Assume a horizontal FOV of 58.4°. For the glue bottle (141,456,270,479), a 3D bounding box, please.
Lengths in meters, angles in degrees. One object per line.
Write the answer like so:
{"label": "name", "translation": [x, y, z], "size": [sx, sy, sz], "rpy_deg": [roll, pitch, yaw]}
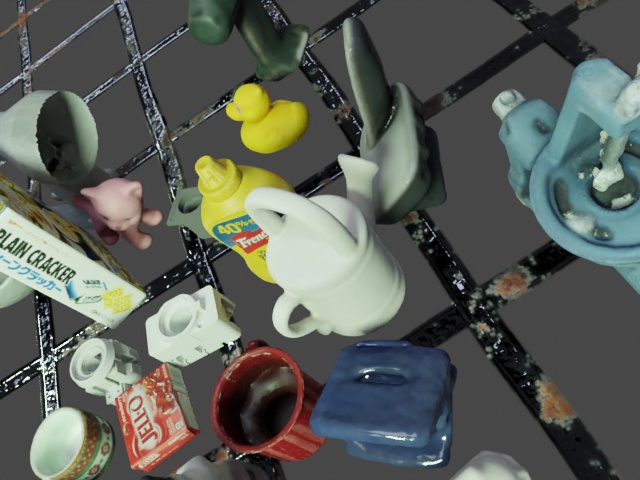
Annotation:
{"label": "glue bottle", "translation": [-0.085, 0.207, 0.459], "size": [0.037, 0.174, 0.078], "rpy_deg": [-39, 50, 2]}

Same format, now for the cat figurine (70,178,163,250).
{"label": "cat figurine", "translation": [-0.273, -0.043, 0.754], "size": [0.127, 0.118, 0.067], "rpy_deg": [4, 63, 31]}

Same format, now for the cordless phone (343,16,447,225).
{"label": "cordless phone", "translation": [0.057, -0.116, 0.577], "size": [0.094, 0.186, 0.147], "rpy_deg": [-18, 54, 18]}

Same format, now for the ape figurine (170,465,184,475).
{"label": "ape figurine", "translation": [-0.125, 0.239, 0.514], "size": [0.076, 0.092, 0.077], "rpy_deg": [-25, 52, 13]}

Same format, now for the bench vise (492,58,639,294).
{"label": "bench vise", "translation": [0.194, -0.065, 0.448], "size": [0.121, 0.220, 0.206], "rpy_deg": [-49, 51, -7]}

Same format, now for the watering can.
{"label": "watering can", "translation": [0.003, 0.001, 0.527], "size": [0.100, 0.195, 0.173], "rpy_deg": [-5, 59, 26]}

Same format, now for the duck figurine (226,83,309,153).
{"label": "duck figurine", "translation": [-0.072, -0.167, 0.743], "size": [0.104, 0.086, 0.077], "rpy_deg": [-6, 58, 25]}

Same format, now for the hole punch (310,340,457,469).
{"label": "hole punch", "translation": [0.055, 0.131, 0.485], "size": [0.108, 0.091, 0.101], "rpy_deg": [-3, 60, 27]}

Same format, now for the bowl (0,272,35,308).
{"label": "bowl", "translation": [-0.447, 0.035, 0.828], "size": [0.167, 0.075, 0.167], "rpy_deg": [-14, 55, 21]}

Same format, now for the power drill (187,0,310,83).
{"label": "power drill", "translation": [-0.096, -0.332, 0.781], "size": [0.075, 0.209, 0.230], "rpy_deg": [-1, 61, 28]}

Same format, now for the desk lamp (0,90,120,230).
{"label": "desk lamp", "translation": [-0.375, -0.104, 0.786], "size": [0.202, 0.214, 0.118], "rpy_deg": [-5, 59, 26]}

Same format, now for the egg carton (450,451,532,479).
{"label": "egg carton", "translation": [0.109, 0.232, 0.406], "size": [0.150, 0.070, 0.107], "rpy_deg": [-43, 50, -2]}
